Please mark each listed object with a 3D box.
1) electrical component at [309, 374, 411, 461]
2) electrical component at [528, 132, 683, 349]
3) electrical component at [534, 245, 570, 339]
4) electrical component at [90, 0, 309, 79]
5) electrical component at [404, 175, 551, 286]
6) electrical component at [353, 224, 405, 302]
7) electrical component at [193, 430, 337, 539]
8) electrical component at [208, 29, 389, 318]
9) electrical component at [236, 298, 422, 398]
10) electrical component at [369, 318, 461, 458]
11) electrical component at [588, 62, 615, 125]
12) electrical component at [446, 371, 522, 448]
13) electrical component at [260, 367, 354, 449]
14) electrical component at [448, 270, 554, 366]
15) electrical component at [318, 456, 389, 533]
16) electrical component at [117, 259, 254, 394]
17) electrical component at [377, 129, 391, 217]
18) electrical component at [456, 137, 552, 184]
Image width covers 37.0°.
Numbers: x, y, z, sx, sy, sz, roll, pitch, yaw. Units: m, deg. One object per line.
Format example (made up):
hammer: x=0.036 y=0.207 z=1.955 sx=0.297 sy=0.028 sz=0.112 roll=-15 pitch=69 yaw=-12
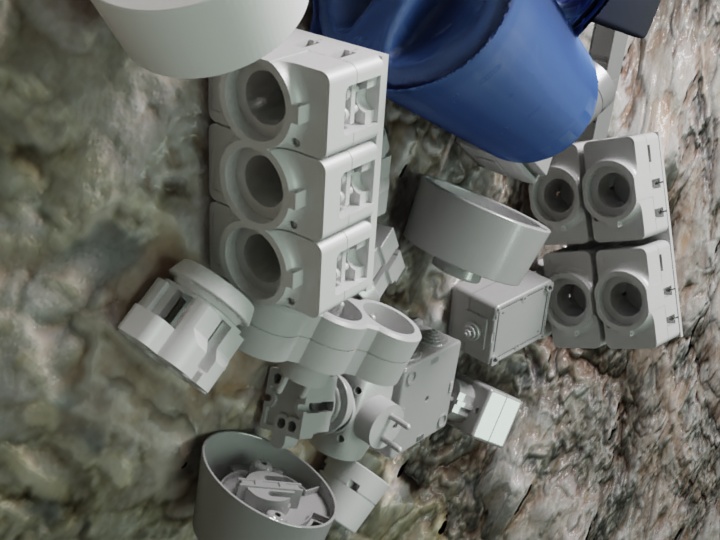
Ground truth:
electrical component: x=0.006 y=0.109 z=0.814 sx=0.044 sy=0.079 sz=0.077 roll=5 pitch=109 yaw=-50
electrical component: x=0.220 y=-0.024 z=0.975 sx=0.060 sy=0.105 sz=0.186 roll=-15 pitch=99 yaw=-48
electrical component: x=0.191 y=0.012 z=1.060 sx=0.138 sy=0.052 sz=0.073 roll=-23 pitch=127 yaw=-49
electrical component: x=-0.076 y=-0.140 z=0.518 sx=0.108 sy=0.108 sz=0.060 roll=-53 pitch=152 yaw=-22
electrical component: x=0.086 y=-0.025 z=0.833 sx=0.108 sy=0.108 sz=0.060 roll=6 pitch=110 yaw=-57
electrical component: x=0.000 y=0.000 z=0.775 sx=0.055 sy=0.048 sz=0.066 roll=-57 pitch=148 yaw=-30
electrical component: x=-0.065 y=0.156 z=0.728 sx=0.099 sy=0.099 sz=0.064 roll=-13 pitch=126 yaw=-53
electrical component: x=-0.041 y=-0.058 z=0.633 sx=0.062 sy=0.089 sz=0.150 roll=-29 pitch=132 yaw=-45
electrical component: x=-0.032 y=0.054 z=0.717 sx=0.138 sy=0.052 sz=0.073 roll=16 pitch=111 yaw=-31
electrical component: x=0.037 y=0.098 z=0.886 sx=0.100 sy=0.048 sz=0.099 roll=-20 pitch=125 yaw=-50
electrical component: x=0.190 y=-0.153 z=0.956 sx=0.047 sy=0.055 sz=0.055 roll=-46 pitch=143 yaw=-25
electrical component: x=0.093 y=0.121 z=0.977 sx=0.077 sy=0.066 sz=0.047 roll=24 pitch=89 yaw=-29
electrical component: x=-0.037 y=0.095 z=0.775 sx=0.055 sy=0.048 sz=0.066 roll=8 pitch=92 yaw=-54
electrical component: x=0.119 y=0.038 z=0.967 sx=0.096 sy=0.061 sz=0.061 roll=-22 pitch=128 yaw=-39
electrical component: x=-0.012 y=0.176 z=0.858 sx=0.047 sy=0.055 sz=0.055 roll=-56 pitch=147 yaw=-12
electrical component: x=-0.099 y=0.031 z=0.634 sx=0.057 sy=0.058 sz=0.078 roll=-56 pitch=147 yaw=-14
electrical component: x=-0.012 y=-0.067 z=0.704 sx=0.078 sy=0.058 sz=0.057 roll=-29 pitch=135 yaw=-45
electrical component: x=0.133 y=-0.127 z=0.879 sx=0.062 sy=0.061 sz=0.096 roll=31 pitch=83 yaw=-58
